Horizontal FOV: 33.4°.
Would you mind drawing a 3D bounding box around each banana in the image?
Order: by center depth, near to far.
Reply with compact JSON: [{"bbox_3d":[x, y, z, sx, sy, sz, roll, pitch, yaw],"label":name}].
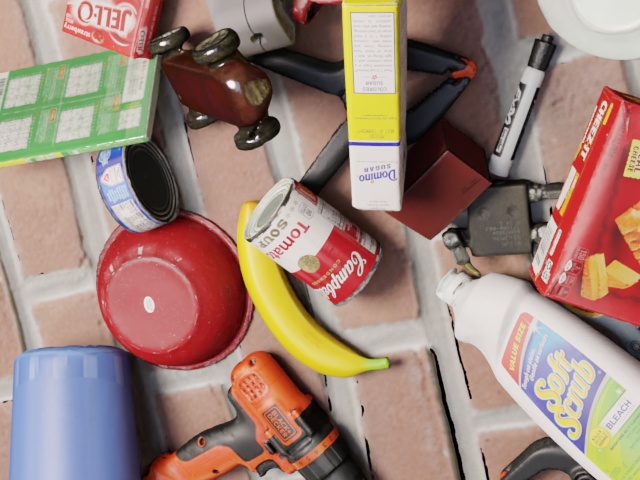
[{"bbox_3d":[-0.023,0.057,0.970,0.069,0.037,0.198,-40,91,5],"label":"banana"}]

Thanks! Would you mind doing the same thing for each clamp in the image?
[{"bbox_3d":[0.032,-0.108,0.912,0.210,0.036,0.164,-7,108,16],"label":"clamp"},{"bbox_3d":[0.237,0.195,0.927,0.172,0.039,0.120,-4,100,17],"label":"clamp"}]

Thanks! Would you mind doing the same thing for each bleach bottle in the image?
[{"bbox_3d":[0.197,0.114,0.885,0.251,0.068,0.103,38,110,22],"label":"bleach bottle"}]

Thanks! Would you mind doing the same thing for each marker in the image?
[{"bbox_3d":[0.167,-0.111,0.882,0.020,0.020,0.121,21,108,10],"label":"marker"}]

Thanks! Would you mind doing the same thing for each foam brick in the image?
[{"bbox_3d":[0.096,-0.049,0.888,0.053,0.051,0.078,33,120,-23],"label":"foam brick"}]

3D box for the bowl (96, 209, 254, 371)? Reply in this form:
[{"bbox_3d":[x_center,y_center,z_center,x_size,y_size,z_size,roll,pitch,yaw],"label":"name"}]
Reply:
[{"bbox_3d":[-0.146,0.054,0.992,0.162,0.055,0.162,4,104,15],"label":"bowl"}]

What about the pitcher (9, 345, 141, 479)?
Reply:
[{"bbox_3d":[-0.227,0.225,0.998,0.149,0.144,0.243,-14,76,45],"label":"pitcher"}]

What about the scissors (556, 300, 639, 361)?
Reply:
[{"bbox_3d":[0.275,0.071,0.898,0.202,0.016,0.096,44,110,2],"label":"scissors"}]

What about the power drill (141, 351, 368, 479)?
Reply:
[{"bbox_3d":[-0.063,0.221,1.009,0.188,0.057,0.184,-39,87,18],"label":"power drill"}]

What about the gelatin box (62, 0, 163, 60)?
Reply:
[{"bbox_3d":[-0.181,-0.206,0.939,0.089,0.030,0.073,25,109,27],"label":"gelatin box"}]

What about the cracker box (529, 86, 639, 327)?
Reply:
[{"bbox_3d":[0.293,-0.006,0.822,0.213,0.072,0.164,18,108,-3],"label":"cracker box"}]

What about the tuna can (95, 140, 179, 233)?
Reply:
[{"bbox_3d":[-0.163,-0.050,0.955,0.034,0.086,0.086,-20,97,20],"label":"tuna can"}]

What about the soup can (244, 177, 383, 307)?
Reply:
[{"bbox_3d":[-0.006,0.001,0.916,0.102,0.068,0.069,37,111,-17],"label":"soup can"}]

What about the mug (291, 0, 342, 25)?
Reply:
[{"bbox_3d":[0.011,-0.228,0.864,0.093,0.081,0.117,28,109,7],"label":"mug"}]

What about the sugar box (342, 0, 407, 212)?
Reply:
[{"bbox_3d":[0.043,-0.118,0.813,0.048,0.093,0.176,3,127,6],"label":"sugar box"}]
